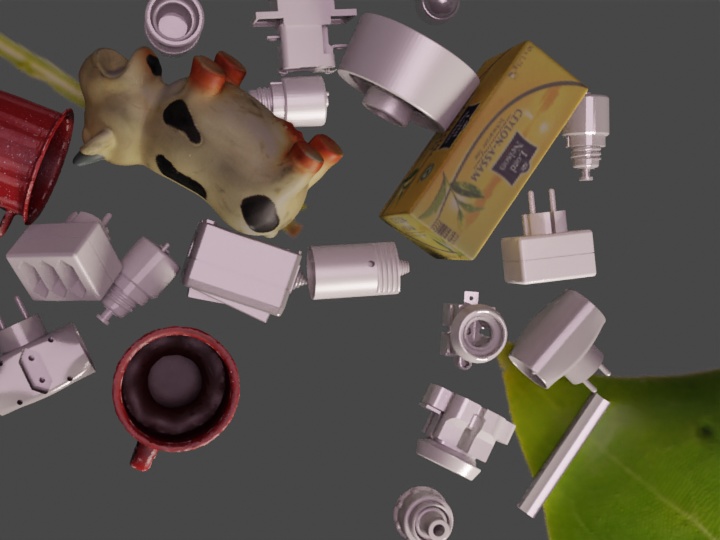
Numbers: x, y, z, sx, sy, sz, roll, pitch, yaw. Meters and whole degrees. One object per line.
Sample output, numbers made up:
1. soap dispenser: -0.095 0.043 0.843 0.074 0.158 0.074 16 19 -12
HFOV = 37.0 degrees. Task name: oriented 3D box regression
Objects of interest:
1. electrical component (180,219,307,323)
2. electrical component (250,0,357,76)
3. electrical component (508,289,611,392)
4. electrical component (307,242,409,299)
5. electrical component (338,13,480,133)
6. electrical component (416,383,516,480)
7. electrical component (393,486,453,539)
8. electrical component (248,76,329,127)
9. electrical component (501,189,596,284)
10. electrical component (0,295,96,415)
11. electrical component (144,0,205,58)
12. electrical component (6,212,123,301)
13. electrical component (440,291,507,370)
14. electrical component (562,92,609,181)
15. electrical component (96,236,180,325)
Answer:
1. electrical component: -0.090 0.004 0.848 0.096 0.062 0.061 19 88 -12
2. electrical component: -0.045 -0.190 0.866 0.081 0.042 0.063 -5 93 -12
3. electrical component: 0.180 0.070 0.917 0.079 0.044 0.077 43 82 -9
4. electrical component: 0.000 0.000 0.877 0.081 0.043 0.043 -3 91 -12
5. electrical component: 0.033 -0.148 0.853 0.108 0.108 0.060 29 90 -11
6. electrical component: 0.081 0.137 0.890 0.078 0.058 0.057 28 82 -11
7. electrical component: 0.056 0.206 0.882 0.048 0.062 0.048 0 90 -12
8. electrical component: -0.061 -0.134 0.864 0.078 0.040 0.040 -4 92 -12
9. electrical component: 0.157 -0.030 0.909 0.066 0.047 0.076 -7 92 -12
10. electrical component: -0.255 0.059 0.822 0.077 0.043 0.079 -26 96 -11
11. electrical component: -0.145 -0.191 0.837 0.045 0.055 0.045 0 91 -12
12. electrical component: -0.216 -0.018 0.821 0.066 0.076 0.047 -1 131 24
13. electrical component: 0.093 0.051 0.892 0.048 0.055 0.066 4 90 -12
14. electrical component: 0.193 -0.116 0.919 0.040 0.040 0.078 -1 91 -12
15. electrical component: -0.176 0.010 0.840 0.040 0.040 0.078 41 82 -10
